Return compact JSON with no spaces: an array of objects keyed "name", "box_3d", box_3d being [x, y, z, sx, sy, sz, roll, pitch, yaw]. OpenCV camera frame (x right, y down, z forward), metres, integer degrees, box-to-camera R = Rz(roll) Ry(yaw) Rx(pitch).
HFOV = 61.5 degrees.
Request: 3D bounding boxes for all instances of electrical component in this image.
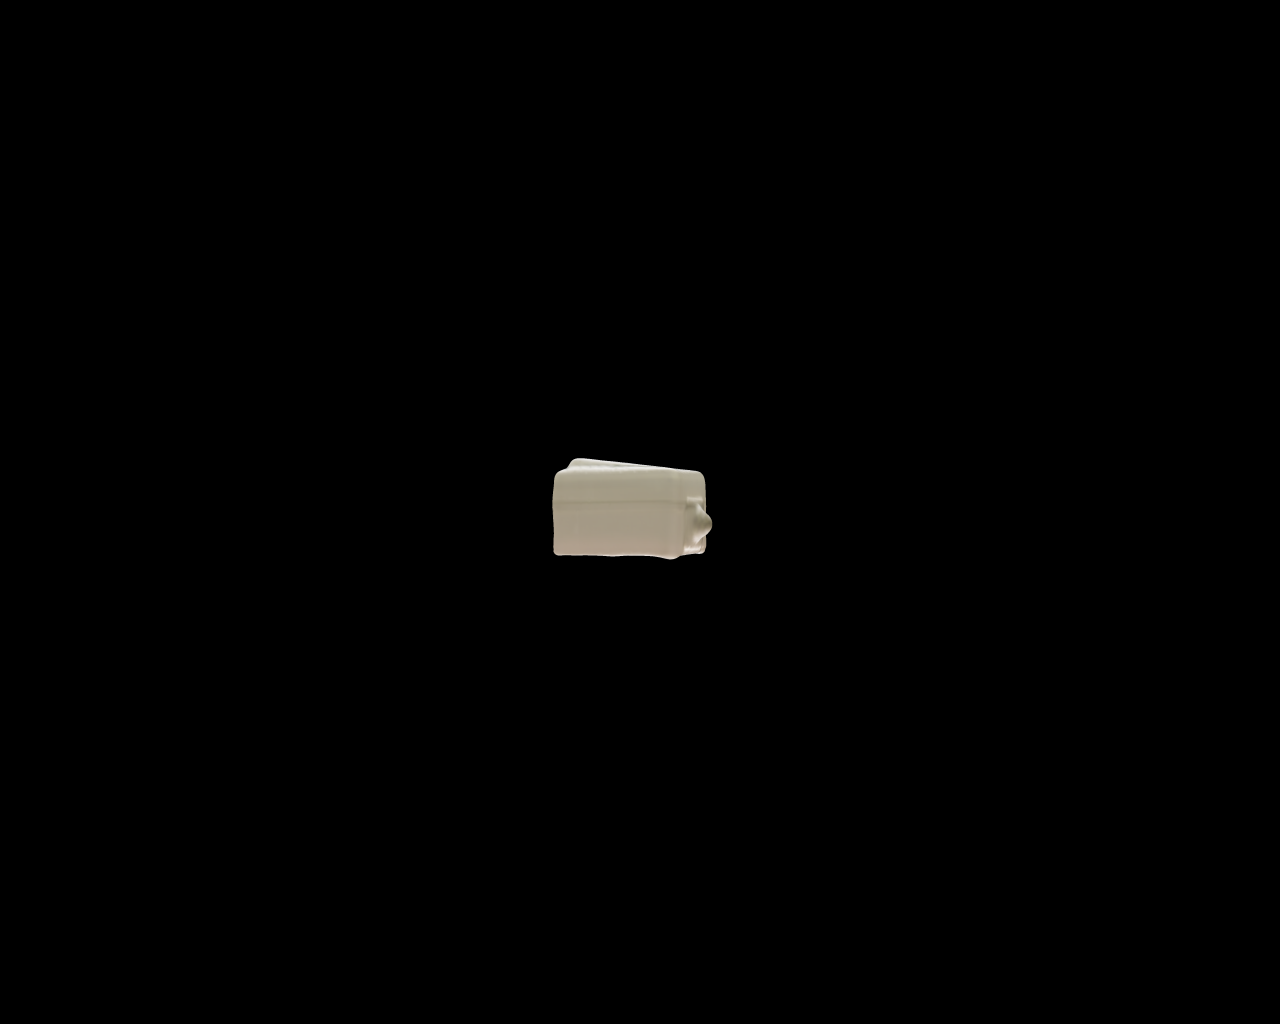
[{"name":"electrical component","box_3d":[0.001,-0.003,0.650,0.096,0.061,0.062,0,0,21]}]
